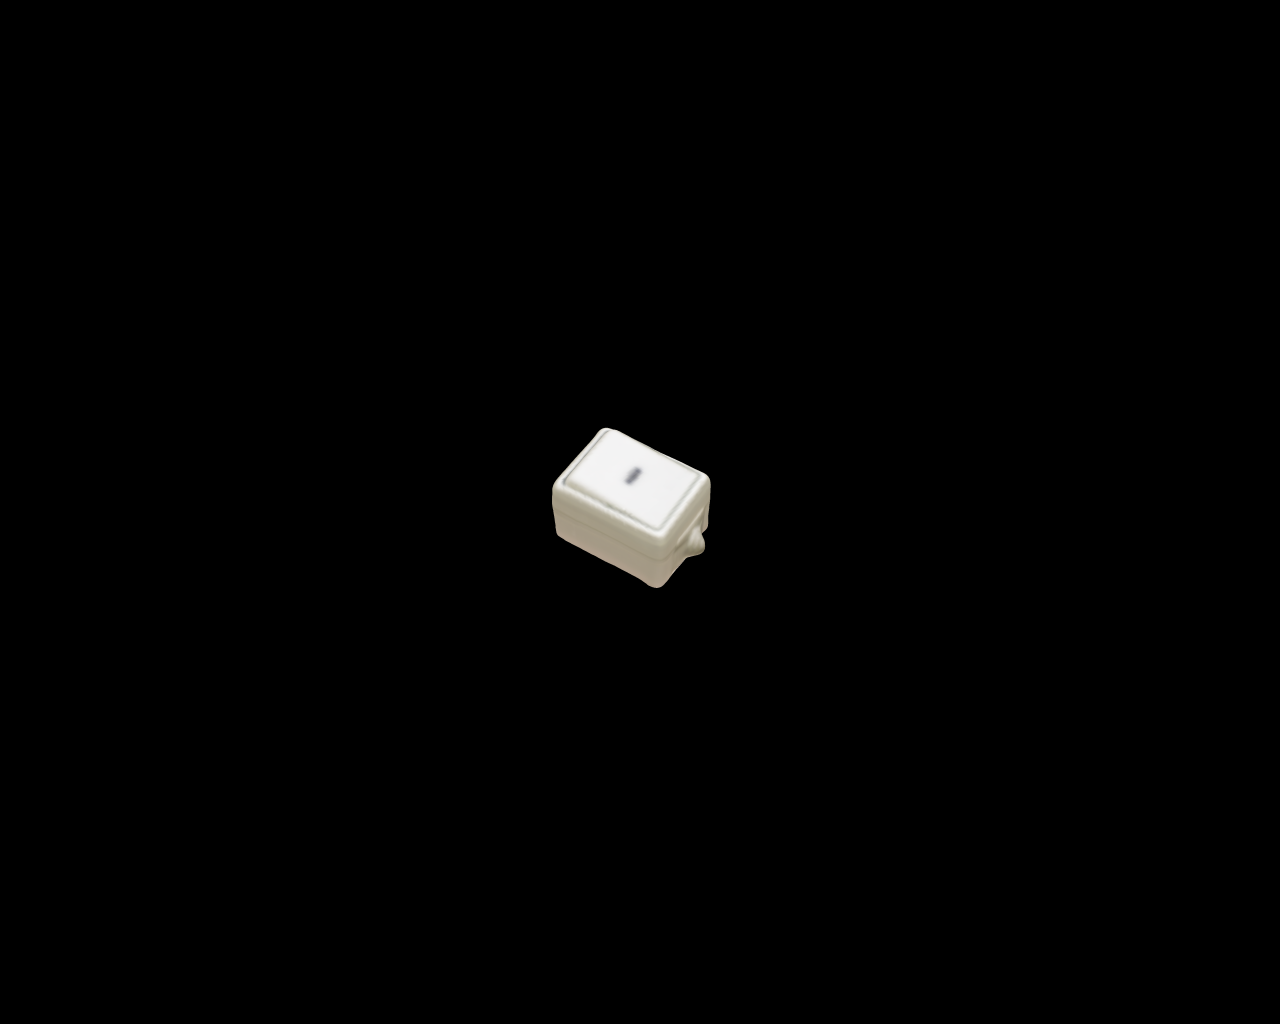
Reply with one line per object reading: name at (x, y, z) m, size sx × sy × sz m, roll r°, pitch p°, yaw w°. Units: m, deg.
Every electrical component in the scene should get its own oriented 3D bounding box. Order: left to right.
electrical component at (0.001, -0.003, 0.650) m, size 0.096 × 0.062 × 0.061 m, roll 27°, pitch -33°, yaw 19°
